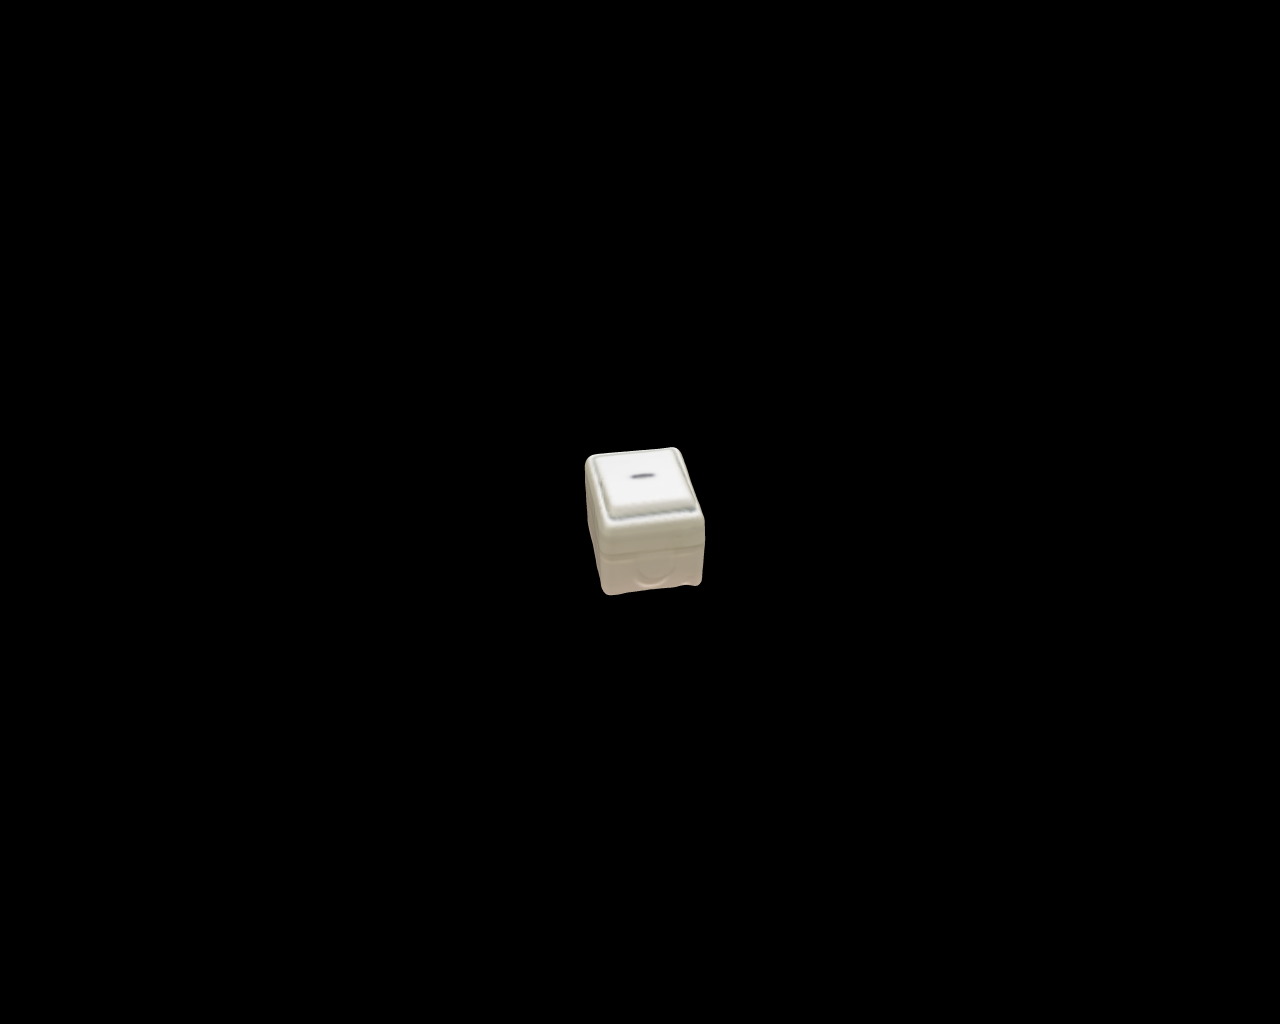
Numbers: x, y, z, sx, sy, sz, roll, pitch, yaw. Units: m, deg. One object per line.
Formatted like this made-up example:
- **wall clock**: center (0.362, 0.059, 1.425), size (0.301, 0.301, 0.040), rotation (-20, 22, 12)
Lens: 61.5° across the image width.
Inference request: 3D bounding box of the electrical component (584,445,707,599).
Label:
- **electrical component**: center (0.001, -0.003, 0.650), size (0.062, 0.061, 0.096), rotation (-6, 37, -7)
